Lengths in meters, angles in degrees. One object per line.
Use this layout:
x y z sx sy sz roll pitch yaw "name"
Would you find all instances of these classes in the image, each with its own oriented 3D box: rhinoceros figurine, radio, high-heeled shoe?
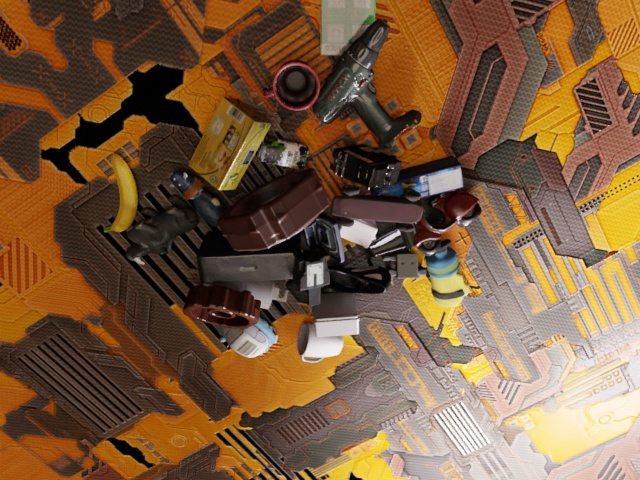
-0.366 -0.020 1.223 0.190 0.073 0.112 -31 125 9 "rhinoceros figurine"
-0.156 0.033 1.223 0.230 0.131 0.073 -2 117 -3 "radio"
0.043 0.107 1.266 0.249 0.145 0.086 -16 115 3 "high-heeled shoe"

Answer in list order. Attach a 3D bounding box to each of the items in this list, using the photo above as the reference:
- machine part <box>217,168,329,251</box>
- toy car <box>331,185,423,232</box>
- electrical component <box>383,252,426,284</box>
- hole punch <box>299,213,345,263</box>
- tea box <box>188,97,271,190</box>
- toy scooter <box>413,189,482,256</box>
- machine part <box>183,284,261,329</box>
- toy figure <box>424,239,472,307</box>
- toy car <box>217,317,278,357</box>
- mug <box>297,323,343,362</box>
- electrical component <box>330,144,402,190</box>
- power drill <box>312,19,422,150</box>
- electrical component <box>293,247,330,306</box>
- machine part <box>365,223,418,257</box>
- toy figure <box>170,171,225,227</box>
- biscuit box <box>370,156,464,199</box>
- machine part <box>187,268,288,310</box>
-0.096 -0.061 1.123 0.202 0.201 0.087 -7 118 51 "machine part"
0.124 -0.070 1.165 0.202 0.053 0.089 4 116 -8 "toy car"
0.207 0.069 1.316 0.102 0.045 0.078 -8 89 -3 "electrical component"
-0.003 -0.004 1.225 0.092 0.116 0.142 -17 120 -3 "hole punch"
-0.189 -0.198 1.121 0.098 0.068 0.169 41 113 15 "tea box"
0.269 -0.064 1.230 0.184 0.075 0.135 -38 85 -3 "toy scooter"
-0.224 0.153 1.230 0.179 0.056 0.179 6 155 3 "machine part"
0.301 0.079 1.305 0.089 0.082 0.180 -23 118 4 "toy figure"
-0.186 0.241 1.343 0.109 0.103 0.161 -42 110 17 "toy car"
0.001 0.271 1.383 0.107 0.081 0.109 9 111 -18 "mug"
0.105 -0.157 1.144 0.134 0.115 0.058 -15 130 -46 "electrical component"
0.113 -0.297 1.096 0.207 0.086 0.232 36 118 -25 "power drill"
-0.017 0.080 1.166 0.075 0.048 0.119 -13 119 -18 "electrical component"
0.174 0.003 1.283 0.139 0.039 0.084 -19 122 4 "machine part"
-0.270 -0.096 1.194 0.064 0.058 0.154 -36 109 8 "toy figure"
0.213 -0.128 1.205 0.203 0.063 0.059 -14 117 4 "biscuit box"
-0.197 0.113 1.291 0.243 0.079 0.079 14 115 -11 "machine part"
